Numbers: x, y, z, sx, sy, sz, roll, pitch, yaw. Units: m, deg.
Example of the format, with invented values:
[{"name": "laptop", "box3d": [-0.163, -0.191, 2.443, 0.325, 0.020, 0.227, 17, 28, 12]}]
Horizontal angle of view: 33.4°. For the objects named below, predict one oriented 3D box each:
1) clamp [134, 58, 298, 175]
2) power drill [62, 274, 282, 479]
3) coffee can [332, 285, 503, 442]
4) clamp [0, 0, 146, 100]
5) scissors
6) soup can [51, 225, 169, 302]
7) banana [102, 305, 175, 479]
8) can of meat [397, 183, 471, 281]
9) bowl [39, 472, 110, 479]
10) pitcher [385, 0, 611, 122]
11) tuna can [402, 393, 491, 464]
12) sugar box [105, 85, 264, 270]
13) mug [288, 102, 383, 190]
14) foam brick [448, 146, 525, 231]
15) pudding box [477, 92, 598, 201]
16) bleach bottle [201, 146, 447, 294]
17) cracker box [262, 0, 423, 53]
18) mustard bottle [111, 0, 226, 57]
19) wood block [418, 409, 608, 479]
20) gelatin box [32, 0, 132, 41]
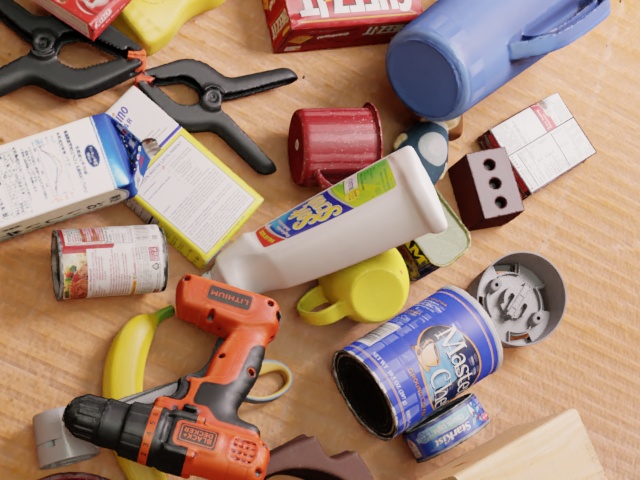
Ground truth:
[{"name": "clamp", "box3d": [-0.106, -0.151, 1.118, 0.171, 0.039, 0.120, 25, 67, -10]}, {"name": "power drill", "box3d": [-0.121, 0.124, 0.976, 0.184, 0.057, 0.187, 18, 54, -3]}, {"name": "coffee can", "box3d": [0.098, 0.122, 1.072, 0.140, 0.103, 0.103, -29, 85, -23]}, {"name": "clamp", "box3d": [-0.280, -0.198, 1.065, 0.210, 0.036, 0.164, -2, 75, -9]}, {"name": "scissors", "box3d": [-0.118, 0.120, 1.029, 0.201, 0.016, 0.096, 5, 65, -30]}, {"name": "soup can", "box3d": [-0.202, 0.021, 1.020, 0.102, 0.069, 0.068, -4, 76, -20]}, {"name": "banana", "box3d": [-0.171, 0.154, 1.009, 0.069, 0.037, 0.198, 4, 73, -16]}, {"name": "can of meat", "box3d": [0.098, -0.011, 1.121, 0.057, 0.084, 0.102, -37, 88, -24]}, {"name": "bowl", "box3d": [-0.218, 0.286, 0.946, 0.162, 0.055, 0.162, 5, 73, -17]}, {"name": "pitcher", "box3d": [0.189, -0.226, 1.155, 0.145, 0.149, 0.242, 47, 55, 4]}, {"name": "tuna can", "box3d": [0.126, 0.188, 1.072, 0.086, 0.086, 0.034, -28, 83, -23]}, {"name": "sugar box", "box3d": [-0.154, -0.062, 1.074, 0.176, 0.048, 0.093, 41, 67, 0]}, {"name": "mug", "box3d": [0.016, -0.088, 1.109, 0.081, 0.093, 0.117, -2, 51, -14]}, {"name": "foam brick", "box3d": [0.183, -0.055, 1.180, 0.052, 0.051, 0.078, -12, 79, -21]}, {"name": "pudding box", "box3d": [0.249, -0.107, 1.225, 0.113, 0.039, 0.090, -30, 86, -22]}, {"name": "bleach bottle", "box3d": [-0.007, 0.001, 1.034, 0.251, 0.102, 0.068, -26, 118, 10]}, {"name": "cracker box", "box3d": [0.010, -0.326, 1.189, 0.164, 0.072, 0.214, -9, 79, -20]}, {"name": "mustard bottle", "box3d": [-0.145, -0.282, 1.132, 0.096, 0.058, 0.191, 46, 66, 5]}, {"name": "wood block", "box3d": [0.178, 0.243, 1.032, 0.205, 0.091, 0.090, -15, 79, -45]}, {"name": "gelatin box", "box3d": [-0.235, -0.249, 1.053, 0.089, 0.030, 0.073, 34, 68, 12]}]
